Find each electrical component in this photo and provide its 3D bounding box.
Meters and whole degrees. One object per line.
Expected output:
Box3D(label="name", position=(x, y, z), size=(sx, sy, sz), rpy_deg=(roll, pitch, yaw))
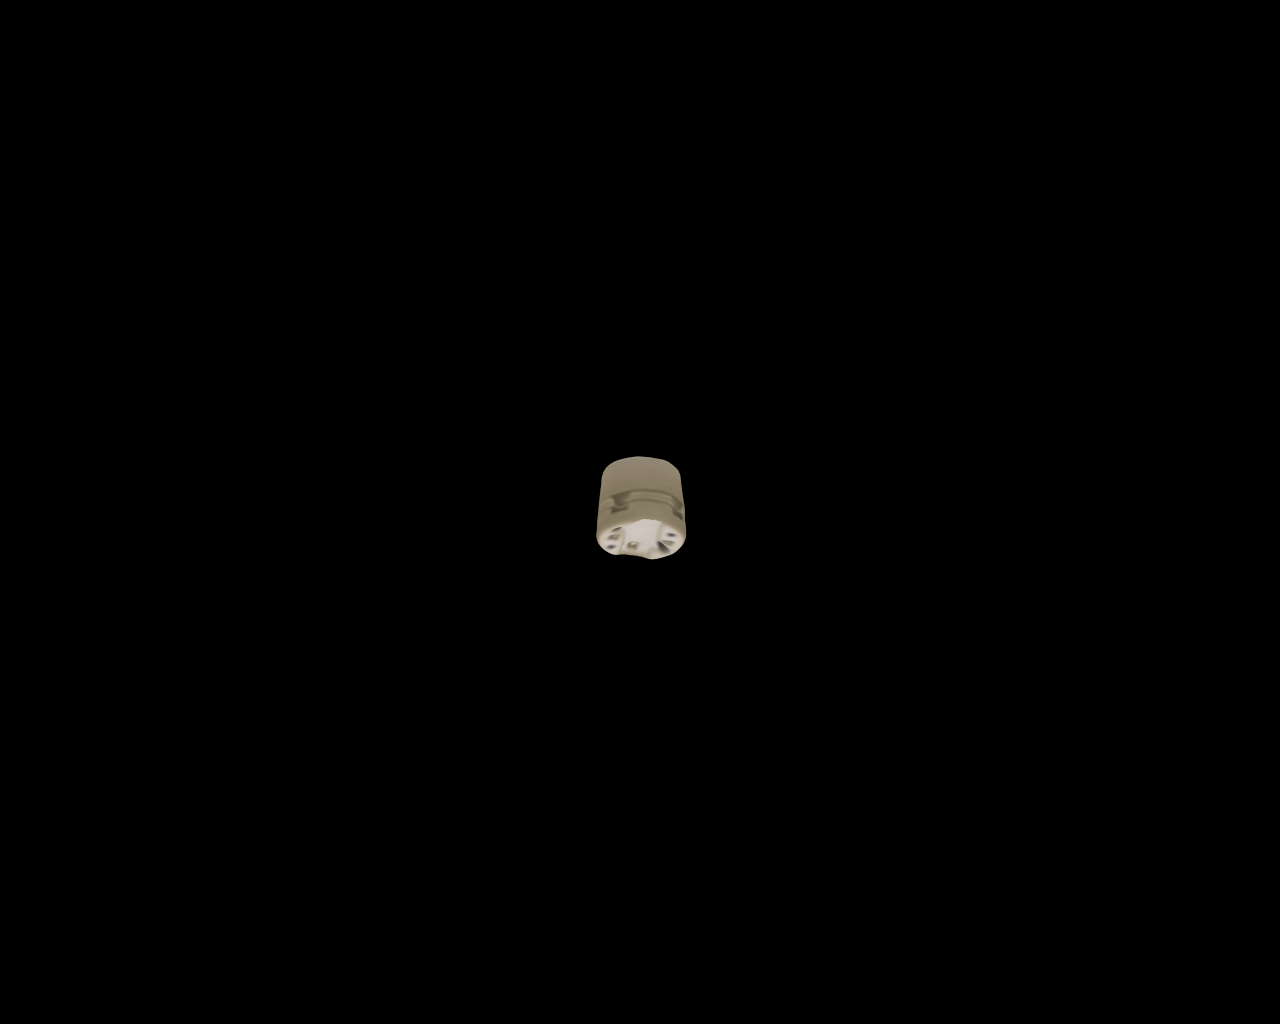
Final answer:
Box3D(label="electrical component", position=(0.001, -0.003, 0.650), size=(0.055, 0.047, 0.055), rpy_deg=(0, -28, 0))
